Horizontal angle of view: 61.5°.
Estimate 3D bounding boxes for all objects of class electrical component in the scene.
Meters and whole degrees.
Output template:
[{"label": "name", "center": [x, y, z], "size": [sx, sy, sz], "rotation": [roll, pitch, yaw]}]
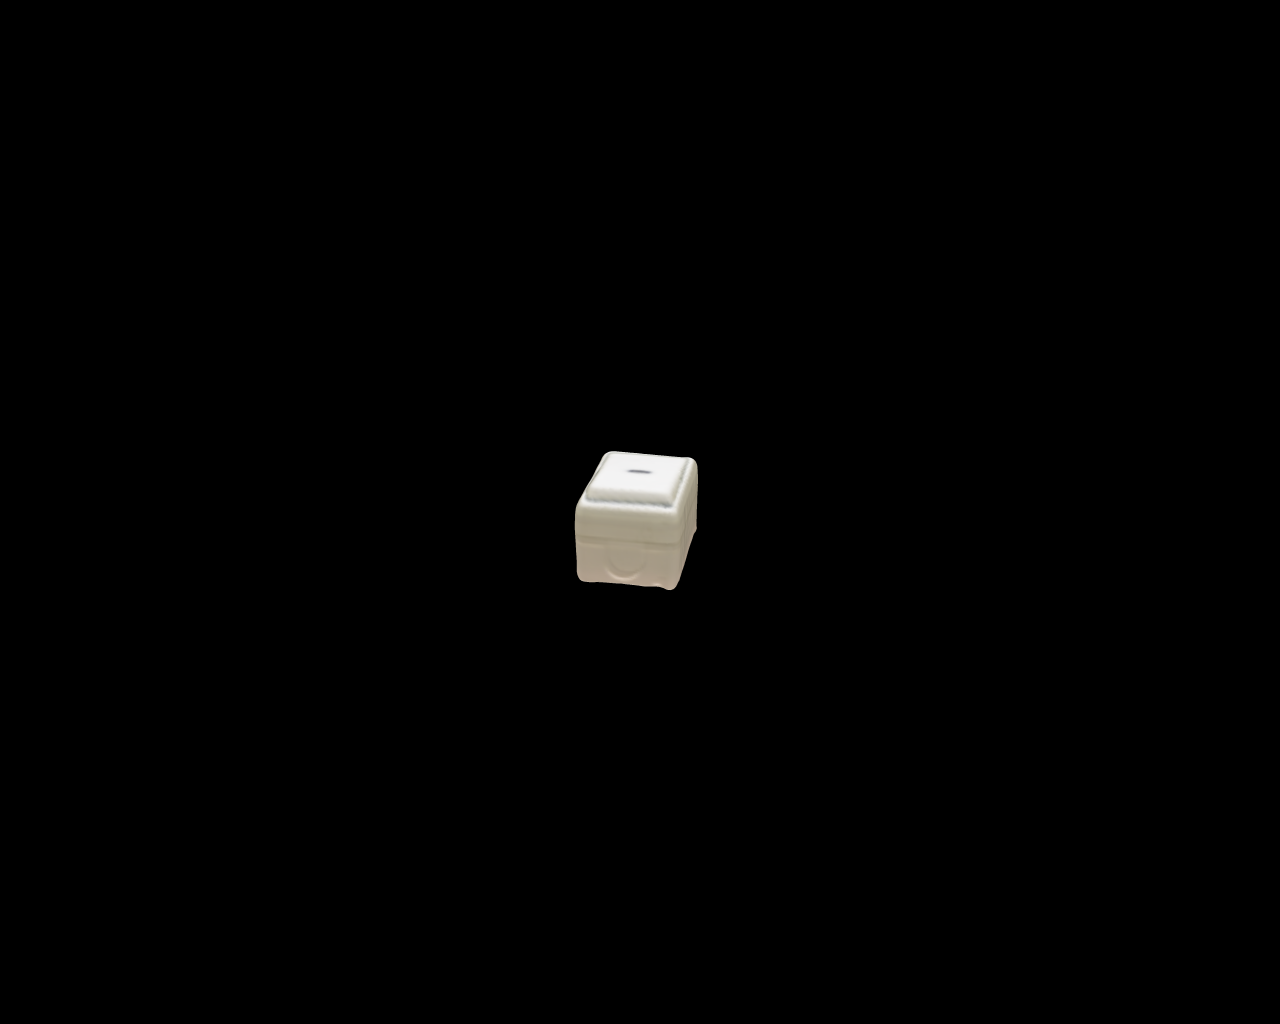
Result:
[{"label": "electrical component", "center": [0.001, -0.003, 0.650], "size": [0.062, 0.061, 0.096], "rotation": [5, 29, 10]}]
